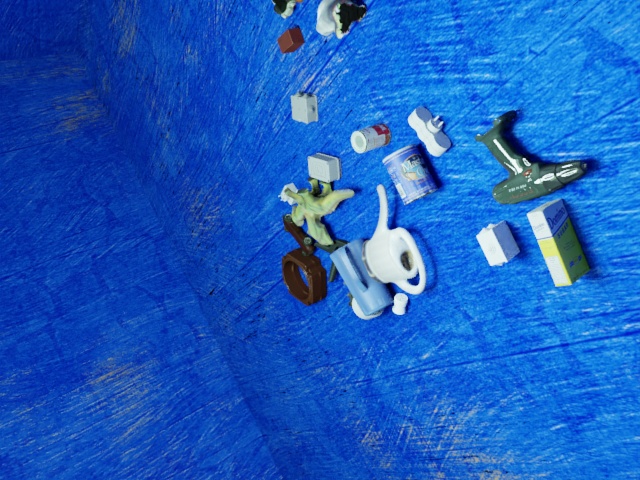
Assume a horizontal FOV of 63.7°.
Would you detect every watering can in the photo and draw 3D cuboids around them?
[{"bbox_3d":[0.212,0.011,1.588,0.222,0.105,0.348,-27,87,57],"label":"watering can"}]

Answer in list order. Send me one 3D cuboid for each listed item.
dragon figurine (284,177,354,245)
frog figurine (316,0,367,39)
[{"bbox_3d":[0.006,-0.092,1.834,0.412,0.123,0.239,18,132,52],"label":"dragon figurine"},{"bbox_3d":[0.034,-0.648,1.465,0.162,0.122,0.136,39,104,48],"label":"frog figurine"}]
